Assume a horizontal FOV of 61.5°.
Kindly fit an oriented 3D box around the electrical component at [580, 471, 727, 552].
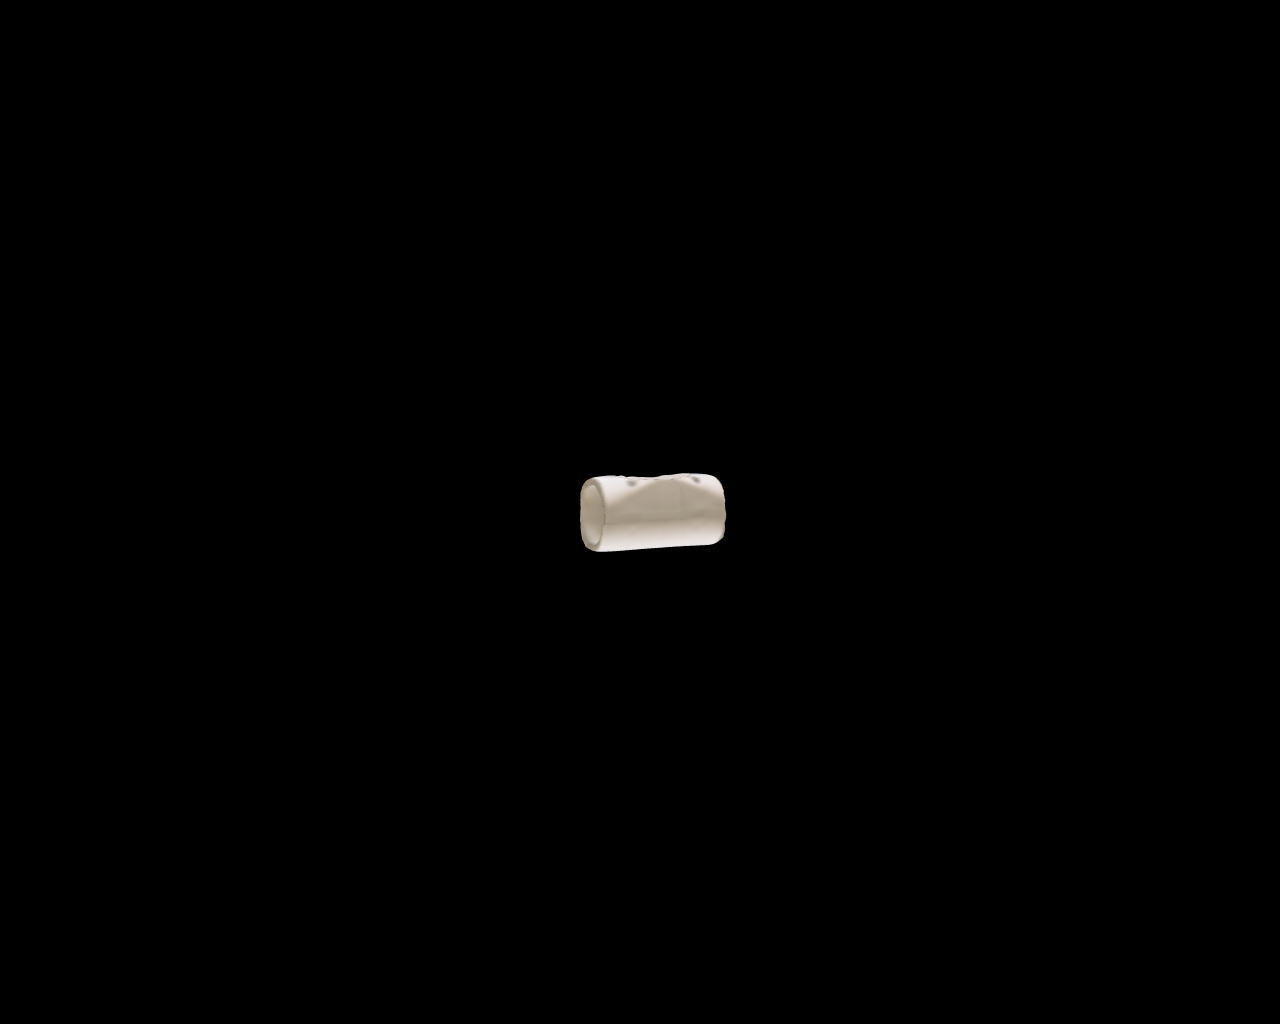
[{"bbox_3d":[0.001,-0.003,0.650,0.077,0.044,0.079,-3,8,-22],"label":"electrical component"}]
